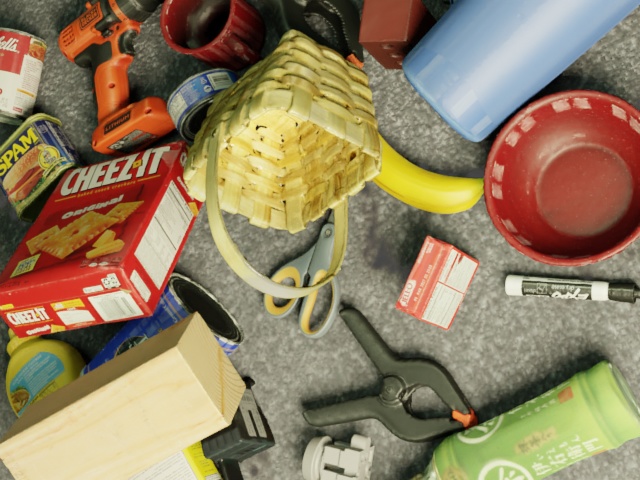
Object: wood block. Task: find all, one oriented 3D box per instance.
[{"bbox_3d":[-0.184,0.165,0.997,0.206,0.090,0.090,-29,101,14],"label":"wood block"}]

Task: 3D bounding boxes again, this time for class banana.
[{"bbox_3d":[0.082,-0.075,1.054,0.198,0.037,0.069,31,69,25],"label":"banana"}]

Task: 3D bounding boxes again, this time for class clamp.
[{"bbox_3d":[-0.014,-0.258,1.116,0.164,0.036,0.210,-34,79,-31],"label":"clamp"},{"bbox_3d":[0.070,0.133,1.012,0.172,0.039,0.120,9,89,25],"label":"clamp"}]

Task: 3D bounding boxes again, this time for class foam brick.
[{"bbox_3d":[0.079,-0.207,1.060,0.053,0.078,0.051,6,80,27],"label":"foam brick"}]

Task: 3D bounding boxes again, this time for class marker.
[{"bbox_3d":[0.228,0.044,0.964,0.121,0.020,0.020,3,80,26],"label":"marker"}]

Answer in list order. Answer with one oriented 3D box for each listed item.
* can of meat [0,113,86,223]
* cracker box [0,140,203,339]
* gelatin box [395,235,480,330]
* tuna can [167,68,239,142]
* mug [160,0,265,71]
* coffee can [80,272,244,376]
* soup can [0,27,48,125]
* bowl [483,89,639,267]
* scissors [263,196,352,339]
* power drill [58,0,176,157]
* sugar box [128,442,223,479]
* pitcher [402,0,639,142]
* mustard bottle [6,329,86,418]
[{"bbox_3d":[-0.328,-0.082,1.245,0.102,0.057,0.084,-42,67,13],"label":"can of meat"},{"bbox_3d":[-0.223,-0.004,1.105,0.164,0.072,0.213,-11,37,23],"label":"cracker box"},{"bbox_3d":[0.108,0.041,0.983,0.030,0.089,0.073,25,90,28],"label":"gelatin box"},{"bbox_3d":[-0.118,-0.143,1.138,0.086,0.086,0.034,-35,67,15],"label":"tuna can"},{"bbox_3d":[-0.105,-0.226,1.152,0.117,0.081,0.093,41,98,28],"label":"mug"},{"bbox_3d":[-0.161,0.118,1.091,0.140,0.102,0.103,-47,63,9],"label":"coffee can"},{"bbox_3d":[-0.373,-0.196,1.286,0.069,0.068,0.102,8,83,27],"label":"soup can"},{"bbox_3d":[0.232,-0.051,0.962,0.162,0.055,0.162,-6,76,25],"label":"bowl"},{"bbox_3d":[-0.007,0.001,1.091,0.096,0.016,0.201,-2,72,31],"label":"scissors"},{"bbox_3d":[-0.212,-0.201,1.203,0.185,0.057,0.188,-28,65,32],"label":"power drill"},{"bbox_3d":[-0.130,0.278,1.061,0.093,0.048,0.176,-35,78,15],"label":"sugar box"},{"bbox_3d":[0.187,-0.216,0.982,0.243,0.144,0.149,-44,36,14],"label":"pitcher"},{"bbox_3d":[-0.293,0.168,1.170,0.096,0.058,0.192,-45,64,14],"label":"mustard bottle"}]
